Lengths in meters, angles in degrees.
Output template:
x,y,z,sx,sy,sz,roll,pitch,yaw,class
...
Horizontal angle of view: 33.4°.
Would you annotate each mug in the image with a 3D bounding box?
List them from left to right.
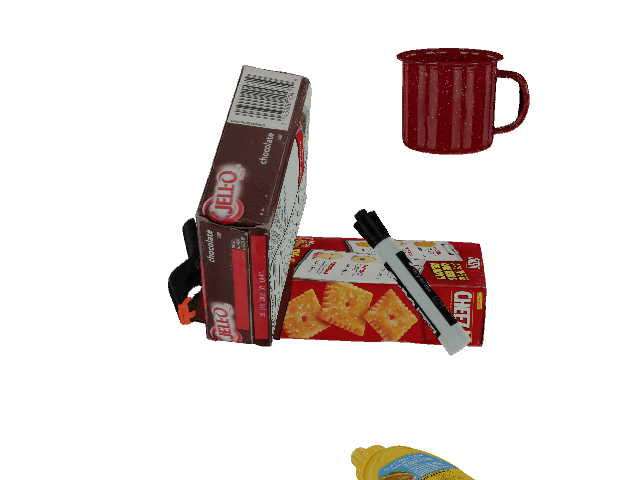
x,y,z,sx,sy,sz,roll,pitch,yaw,class
0.125,-0.123,0.941,0.117,0.081,0.093,3,18,12,mug

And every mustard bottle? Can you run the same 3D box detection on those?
x,y,z,sx,sy,sz,roll,pitch,yaw,class
0.096,0.234,0.971,0.096,0.058,0.192,-14,24,-36,mustard bottle

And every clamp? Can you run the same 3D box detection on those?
x,y,z,sx,sy,sz,roll,pitch,yaw,class
-0.118,0.032,1.241,0.120,0.039,0.171,-2,40,12,clamp

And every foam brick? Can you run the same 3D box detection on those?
x,y,z,sx,sy,sz,roll,pitch,yaw,class
-0.066,0.045,0.925,0.078,0.051,0.053,14,25,-4,foam brick

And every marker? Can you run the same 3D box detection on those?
x,y,z,sx,sy,sz,roll,pitch,yaw,class
0.062,0.027,0.750,0.020,0.121,0.020,-34,-14,-10,marker

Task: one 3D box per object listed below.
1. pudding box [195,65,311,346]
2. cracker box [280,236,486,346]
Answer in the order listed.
x,y,z,sx,sy,sz,roll,pitch,yaw,class
-0.032,-0.017,0.535,0.039,0.113,0.090,9,-42,5,pudding box
0.061,0.051,1.112,0.214,0.072,0.164,3,16,6,cracker box
